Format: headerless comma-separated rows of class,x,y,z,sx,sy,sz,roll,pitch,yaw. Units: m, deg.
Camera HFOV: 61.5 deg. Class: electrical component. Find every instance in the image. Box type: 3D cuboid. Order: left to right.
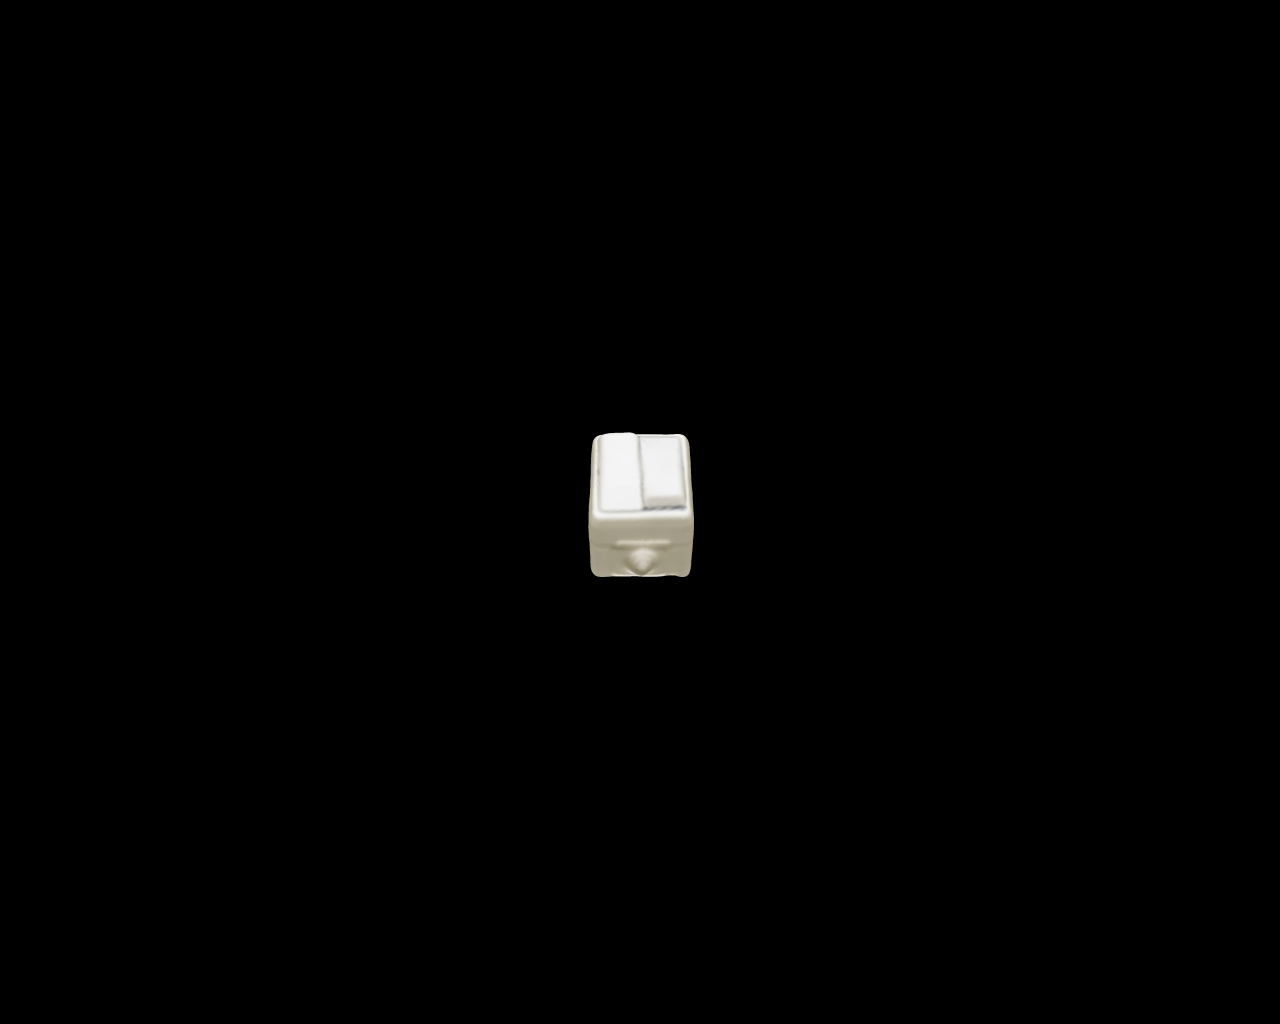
electrical component,0.001,-0.003,0.650,0.062,0.061,0.096,0,44,0
